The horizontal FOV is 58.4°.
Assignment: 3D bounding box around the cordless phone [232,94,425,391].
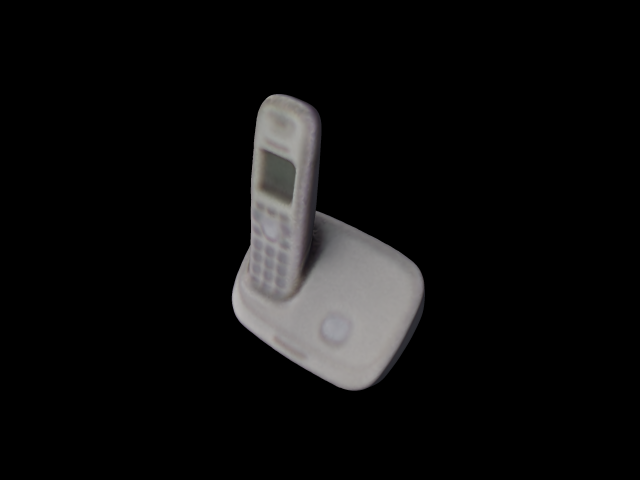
[{"bbox_3d":[0.004,0.001,0.400,0.147,0.185,0.094,25,45,28],"label":"cordless phone"}]
